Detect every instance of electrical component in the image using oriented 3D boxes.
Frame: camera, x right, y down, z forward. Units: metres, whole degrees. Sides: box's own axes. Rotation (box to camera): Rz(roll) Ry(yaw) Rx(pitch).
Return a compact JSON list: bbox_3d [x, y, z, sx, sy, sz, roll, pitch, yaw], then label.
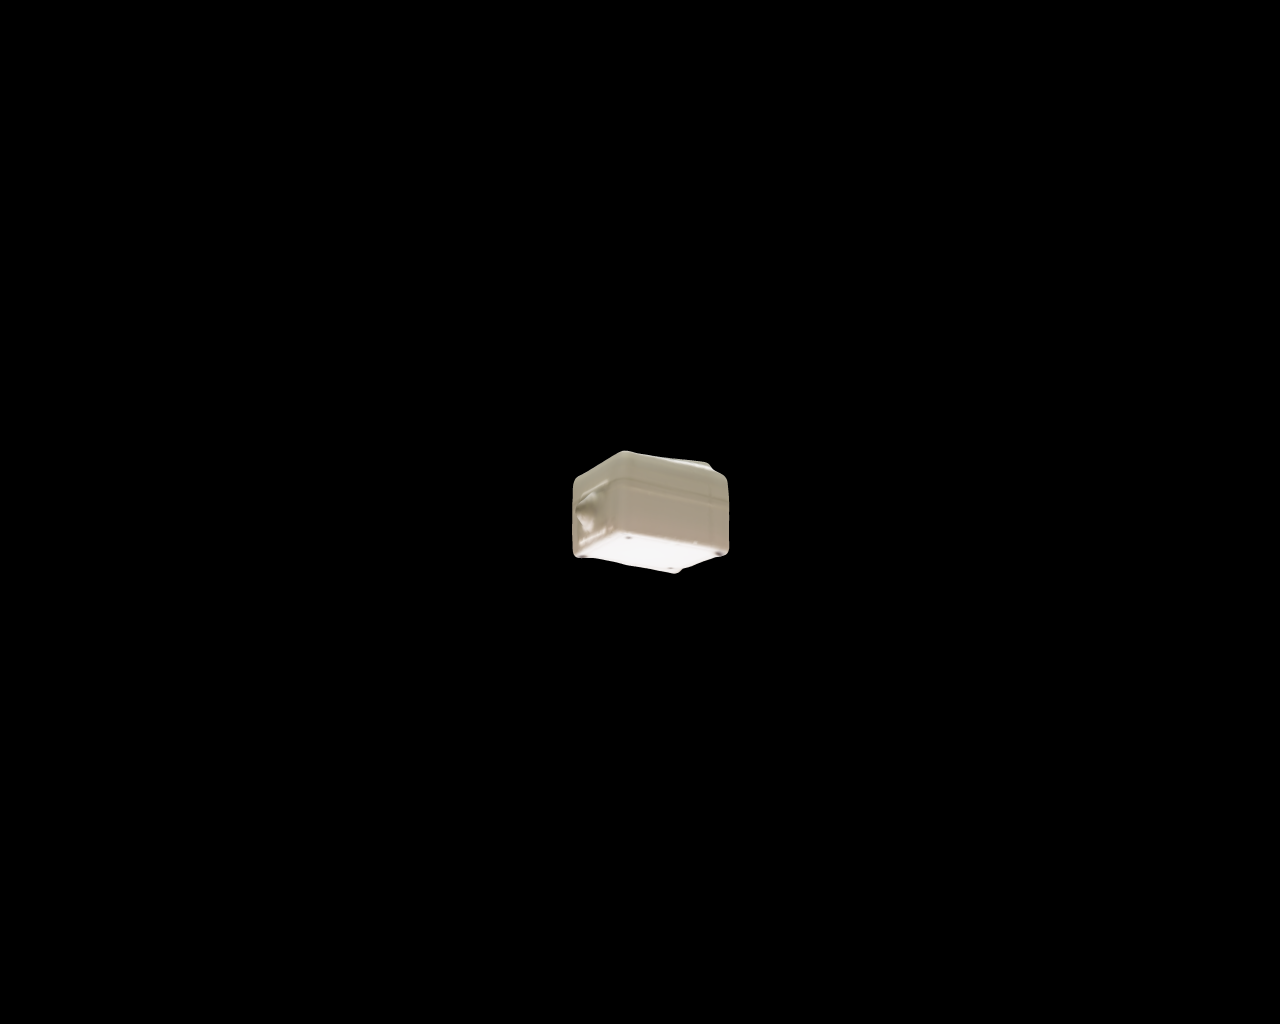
[{"bbox_3d":[0.001,-0.003,0.650,0.096,0.061,0.061,12,-23,-31],"label":"electrical component"}]
